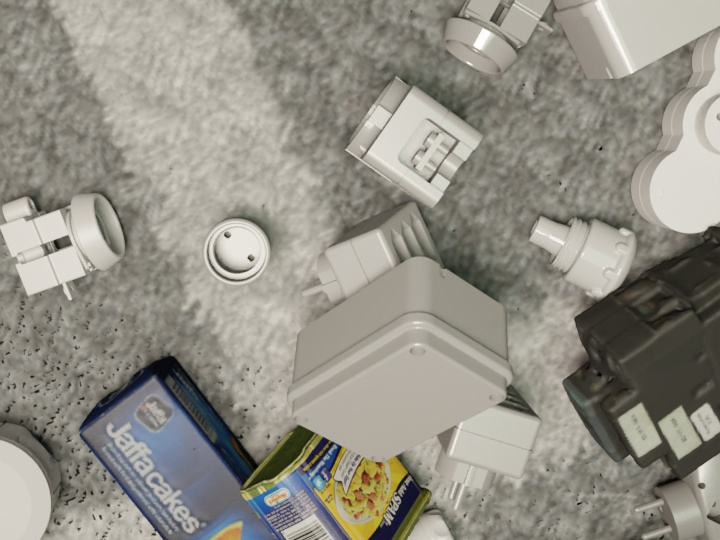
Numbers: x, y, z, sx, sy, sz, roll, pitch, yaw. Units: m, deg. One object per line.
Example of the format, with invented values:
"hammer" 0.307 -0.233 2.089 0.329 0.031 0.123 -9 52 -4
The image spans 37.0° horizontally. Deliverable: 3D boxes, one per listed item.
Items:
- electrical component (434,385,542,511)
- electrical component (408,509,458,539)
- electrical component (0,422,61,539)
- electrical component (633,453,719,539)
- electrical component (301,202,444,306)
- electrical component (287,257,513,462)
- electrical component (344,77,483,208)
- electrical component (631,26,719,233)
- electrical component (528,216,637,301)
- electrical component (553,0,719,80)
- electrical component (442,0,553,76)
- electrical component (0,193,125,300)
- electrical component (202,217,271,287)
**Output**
"electrical component" 0.068 0.108 0.653 0.047 0.083 0.075 18 96 -6
"electrical component" 0.031 0.180 0.685 0.061 0.035 0.035 -30 98 3
"electrical component" -0.224 0.135 0.654 0.080 0.051 0.080 0 97 -4
"electrical component" 0.215 0.150 0.688 0.079 0.043 0.077 -18 98 -1
"electrical component" 0.000 0.000 0.648 0.077 0.066 0.047 -21 99 27
"electrical component" 0.021 0.053 0.601 0.078 0.057 0.113 32 133 -29
"electrical component" 0.028 -0.074 0.623 0.056 0.089 0.050 35 94 -7
"electrical component" 0.217 -0.087 0.641 0.052 0.073 0.138 24 95 -6
"electrical component" 0.135 -0.013 0.662 0.062 0.048 0.048 26 95 1
"electrical component" 0.177 -0.163 0.627 0.113 0.078 0.057 -28 101 0
"electrical component" 0.080 -0.150 0.640 0.066 0.048 0.055 30 87 -7
"electrical component" -0.175 -0.017 0.641 0.055 0.048 0.066 -19 98 7
"electrical component" -0.073 -0.013 0.647 0.040 0.046 0.040 0 97 -4
